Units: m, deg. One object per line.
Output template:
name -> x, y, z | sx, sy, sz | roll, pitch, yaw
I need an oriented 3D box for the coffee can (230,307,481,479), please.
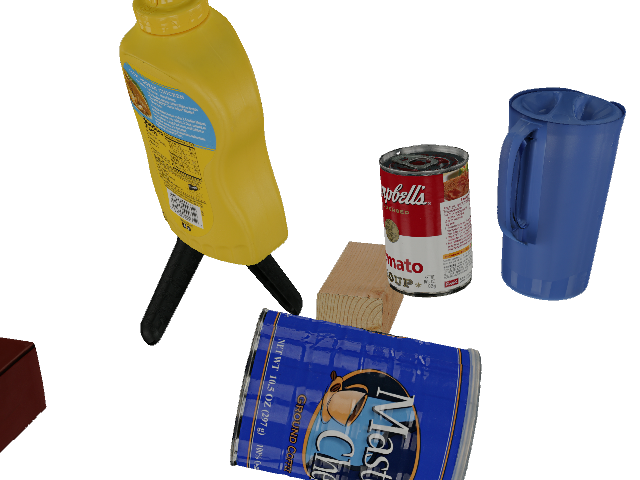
coffee can -> 0.022, 0.106, 0.677 | 0.140, 0.103, 0.103 | 11, 0, 2

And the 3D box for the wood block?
wood block -> 0.061, 0.080, 1.517 | 0.091, 0.090, 0.206 | 6, 21, 11

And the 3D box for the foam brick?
foam brick -> -0.224, 0.104, 0.692 | 0.053, 0.051, 0.078 | 6, 29, 22

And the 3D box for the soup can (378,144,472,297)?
soup can -> 0.082, -0.016, 0.821 | 0.068, 0.102, 0.068 | -5, 21, 2

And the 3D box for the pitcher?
pitcher -> 0.275, -0.051, 1.280 | 0.149, 0.243, 0.145 | 2, 26, 0

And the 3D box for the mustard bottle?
mustard bottle -> -0.074, -0.078, 0.629 | 0.058, 0.191, 0.096 | -37, 49, -27

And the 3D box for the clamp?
clamp -> -0.088, -0.014, 0.970 | 0.164, 0.210, 0.036 | -1, 2, -35
